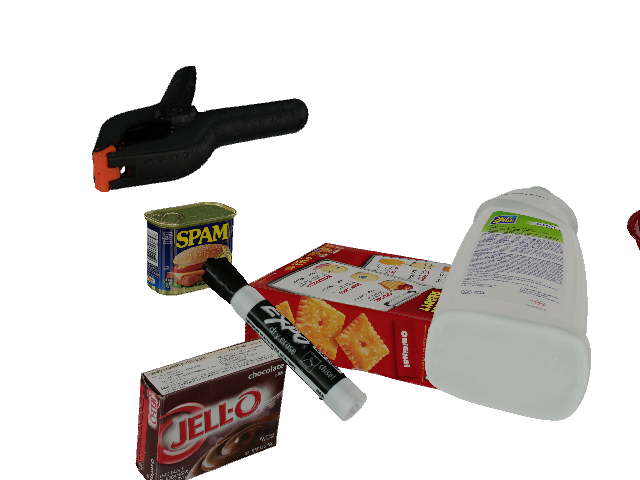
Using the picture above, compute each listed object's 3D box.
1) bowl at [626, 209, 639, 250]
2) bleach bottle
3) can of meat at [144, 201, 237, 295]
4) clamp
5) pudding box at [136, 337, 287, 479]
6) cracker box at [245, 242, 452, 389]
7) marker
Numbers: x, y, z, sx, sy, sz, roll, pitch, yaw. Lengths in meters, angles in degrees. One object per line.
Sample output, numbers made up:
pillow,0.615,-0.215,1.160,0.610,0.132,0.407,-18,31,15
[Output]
bowl,0.407,0.010,1.132,0.162,0.055,0.162,-3,23,1
bleach bottle,0.145,0.023,0.744,0.103,0.068,0.250,12,28,13
can of meat,-0.145,0.009,1.188,0.101,0.084,0.058,-12,23,-39
clamp,-0.105,-0.084,0.767,0.120,0.039,0.171,22,34,38
pudding box,-0.083,0.130,0.812,0.113,0.090,0.039,-16,39,-36
cracker box,0.060,0.068,1.008,0.214,0.072,0.164,10,18,26
marker,-0.023,0.051,0.590,0.121,0.020,0.020,43,17,20
